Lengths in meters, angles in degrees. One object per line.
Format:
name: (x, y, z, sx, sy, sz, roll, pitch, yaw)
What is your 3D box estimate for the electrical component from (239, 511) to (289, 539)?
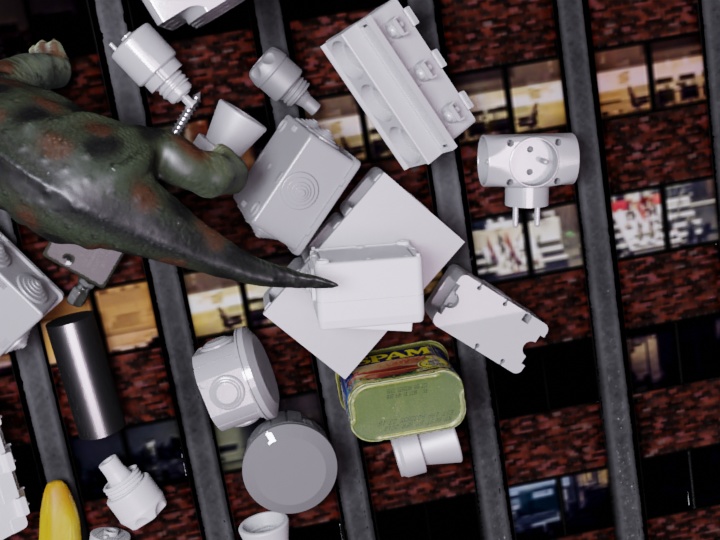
electrical component: (-0.079, 0.246, 0.945, 0.045, 0.045, 0.055, -12, 103, -4)

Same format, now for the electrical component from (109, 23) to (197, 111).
electrical component: (-0.161, -0.159, 0.854, 0.040, 0.040, 0.078, -43, 103, 3)

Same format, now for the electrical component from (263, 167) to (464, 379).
electrical component: (0.000, 0.000, 0.894, 0.089, 0.061, 0.150, 40, 95, -13)

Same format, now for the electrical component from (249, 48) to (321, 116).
electrical component: (-0.058, -0.149, 0.871, 0.061, 0.035, 0.035, 40, 95, -15)

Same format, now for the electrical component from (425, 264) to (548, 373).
electrical component: (0.106, 0.040, 0.917, 0.089, 0.055, 0.050, 31, 97, -12)

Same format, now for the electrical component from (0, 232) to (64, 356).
electrical component: (-0.304, 0.025, 0.863, 0.100, 0.048, 0.099, -40, 103, 15)

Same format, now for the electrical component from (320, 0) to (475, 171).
electrical component: (0.034, -0.150, 0.865, 0.063, 0.079, 0.121, -40, 104, -20)

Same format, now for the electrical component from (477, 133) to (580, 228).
electrical component: (0.141, -0.074, 0.903, 0.077, 0.044, 0.079, -2, 102, -6)

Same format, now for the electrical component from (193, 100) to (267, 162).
electrical component: (-0.108, -0.103, 0.869, 0.045, 0.045, 0.055, 32, 97, -12)

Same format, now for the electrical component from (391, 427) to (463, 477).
electrical component: (0.057, 0.154, 0.941, 0.055, 0.045, 0.045, -16, 103, -3)

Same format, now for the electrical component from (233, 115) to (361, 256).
electrical component: (-0.054, -0.071, 0.856, 0.048, 0.099, 0.099, 32, 97, -24)

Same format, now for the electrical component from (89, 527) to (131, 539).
electrical component: (-0.221, 0.257, 0.934, 0.044, 0.044, 0.065, 9, 96, -8)

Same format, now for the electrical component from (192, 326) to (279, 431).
electrical component: (-0.102, 0.091, 0.893, 0.051, 0.080, 0.080, -20, 103, 3)

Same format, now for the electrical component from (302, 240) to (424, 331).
electrical component: (-0.002, 0.015, 0.831, 0.096, 0.061, 0.061, -4, 102, -6)

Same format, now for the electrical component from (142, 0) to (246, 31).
electrical component: (-0.116, -0.219, 0.790, 0.089, 0.150, 0.061, -31, 103, 1)

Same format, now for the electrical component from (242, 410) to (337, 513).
electrical component: (-0.061, 0.164, 0.927, 0.080, 0.051, 0.080, -1, 102, -6)

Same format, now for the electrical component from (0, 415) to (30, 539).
electrical component: (-0.321, 0.162, 0.884, 0.079, 0.063, 0.121, -25, 108, -43)

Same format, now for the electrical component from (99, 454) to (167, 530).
electrical component: (-0.198, 0.187, 0.920, 0.043, 0.043, 0.062, -33, 102, 1)
